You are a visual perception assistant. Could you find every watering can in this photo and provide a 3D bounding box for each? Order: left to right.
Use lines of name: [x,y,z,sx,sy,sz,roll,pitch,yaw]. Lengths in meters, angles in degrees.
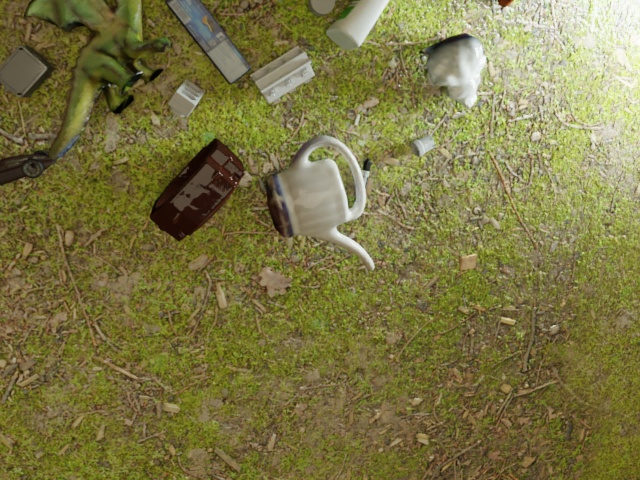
watering can: [0.004,-0.059,1.173,0.225,0.105,0.343,-16,108,-6]

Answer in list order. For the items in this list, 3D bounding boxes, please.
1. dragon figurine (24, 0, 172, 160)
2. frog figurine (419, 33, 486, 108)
dragon figurine: [-0.446,-0.374,0.990,0.412,0.122,0.241,-46,103,-8]
frog figurine: [0.309,-0.371,1.149,0.138,0.122,0.158,-24,98,-24]
